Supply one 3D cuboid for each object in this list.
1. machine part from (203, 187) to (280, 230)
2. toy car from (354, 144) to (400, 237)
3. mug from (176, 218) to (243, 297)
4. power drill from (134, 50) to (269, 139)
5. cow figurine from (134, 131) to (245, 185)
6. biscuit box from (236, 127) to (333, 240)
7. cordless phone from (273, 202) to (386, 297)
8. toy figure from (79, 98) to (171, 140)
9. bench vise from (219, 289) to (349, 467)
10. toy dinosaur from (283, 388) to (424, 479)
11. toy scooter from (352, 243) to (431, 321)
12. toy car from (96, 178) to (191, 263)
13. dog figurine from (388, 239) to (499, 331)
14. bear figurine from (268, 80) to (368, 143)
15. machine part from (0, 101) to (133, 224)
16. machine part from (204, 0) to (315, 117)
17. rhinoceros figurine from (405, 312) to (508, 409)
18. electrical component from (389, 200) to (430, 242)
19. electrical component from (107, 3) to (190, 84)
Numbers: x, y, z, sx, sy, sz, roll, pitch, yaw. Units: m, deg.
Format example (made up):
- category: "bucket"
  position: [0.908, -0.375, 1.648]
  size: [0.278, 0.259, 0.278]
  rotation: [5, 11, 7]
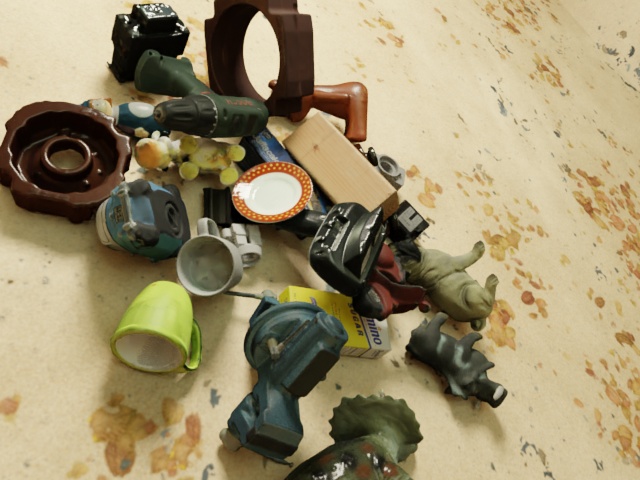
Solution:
- category: "machine part"
  position: [-0.124, -0.046, 0.878]
  size: [0.139, 0.039, 0.084]
  rotation: [11, 49, -24]
- category: "toy car"
  position: [0.083, -0.087, 1.005]
  size: [0.089, 0.053, 0.202]
  rotation: [-19, 67, 8]
- category: "mug"
  position: [-0.151, 0.027, 0.758]
  size: [0.081, 0.107, 0.109]
  rotation: [-17, 82, 3]
- category: "power drill"
  position: [-0.206, -0.227, 0.845]
  size: [0.208, 0.086, 0.232]
  rotation: [33, 25, 32]
- category: "cow figurine"
  position: [-0.214, -0.138, 0.856]
  size: [0.167, 0.068, 0.098]
  rotation: [5, 16, -30]
- category: "biscuit box"
  position: [-0.065, -0.100, 0.935]
  size: [0.203, 0.063, 0.059]
  rotation: [50, 46, 7]
- category: "cordless phone"
  position: [-0.002, -0.002, 0.815]
  size: [0.184, 0.088, 0.146]
  rotation: [12, 46, 19]
- category: "toy figure"
  position: [-0.315, -0.192, 0.846]
  size: [0.154, 0.057, 0.064]
  rotation: [3, 20, -29]
- category: "bench vise"
  position: [-0.060, 0.156, 0.711]
  size: [0.129, 0.223, 0.241]
  rotation: [19, 21, -26]
- category: "toy dinosaur"
  position: [0.014, 0.329, 0.660]
  size: [0.405, 0.131, 0.192]
  rotation: [-24, 62, -36]
- category: "toy scooter"
  position: [0.110, 0.066, 0.872]
  size: [0.135, 0.075, 0.184]
  rotation: [15, 35, -18]
- category: "toy car"
  position: [-0.247, -0.020, 0.732]
  size: [0.161, 0.103, 0.109]
  rotation: [16, 60, -77]
- category: "dog figurine"
  position: [0.206, 0.084, 0.972]
  size: [0.190, 0.121, 0.172]
  rotation: [-3, 57, -18]
- category: "bear figurine"
  position: [-0.004, -0.261, 1.065]
  size: [0.196, 0.120, 0.131]
  rotation: [0, 101, -4]
- category: "machine part"
  position: [-0.353, -0.110, 0.750]
  size: [0.179, 0.056, 0.179]
  rotation: [10, 62, -19]
- category: "machine part"
  position: [-0.106, -0.322, 0.947]
  size: [0.087, 0.201, 0.201]
  rotation: [-22, 118, -47]
- category: "rhinoceros figurine"
  position: [0.235, 0.208, 0.906]
  size: [0.190, 0.073, 0.112]
  rotation: [36, 46, -6]
- category: "electrical component"
  position: [0.173, -0.036, 1.053]
  size: [0.075, 0.047, 0.119]
  rotation: [51, 49, 6]
- category: "electrical component"
  position: [-0.288, -0.334, 0.906]
  size: [0.115, 0.134, 0.058]
  rotation: [-29, 77, -40]
